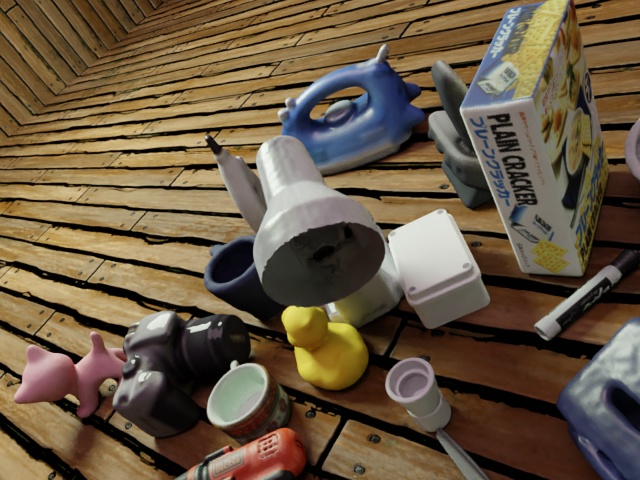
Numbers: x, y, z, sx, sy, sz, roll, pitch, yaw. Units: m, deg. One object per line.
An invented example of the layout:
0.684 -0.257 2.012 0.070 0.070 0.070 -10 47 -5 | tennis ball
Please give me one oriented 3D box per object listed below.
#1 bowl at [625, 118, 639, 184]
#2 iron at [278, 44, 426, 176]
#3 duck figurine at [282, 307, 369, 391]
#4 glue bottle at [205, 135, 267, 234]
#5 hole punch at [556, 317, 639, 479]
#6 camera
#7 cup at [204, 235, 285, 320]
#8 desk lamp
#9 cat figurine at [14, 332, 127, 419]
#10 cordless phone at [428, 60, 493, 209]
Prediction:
0.377 -0.073 0.526 0.167 0.075 0.167 -21 38 17 | bowl
0.024 -0.192 0.880 0.257 0.142 0.118 -20 38 19 | iron
-0.002 0.104 0.605 0.077 0.086 0.104 -44 37 -14 | duck figurine
-0.116 -0.086 0.838 0.037 0.174 0.078 -22 37 15 | glue bottle
0.229 0.126 0.397 0.101 0.091 0.108 -34 36 0 | hole punch
-0.161 0.139 0.675 0.136 0.101 0.143 -17 39 22 | camera
-0.091 0.052 0.727 0.092 0.095 0.117 -46 37 -16 | cup
0.006 0.002 0.607 0.118 0.214 0.203 -28 36 8 | desk lamp
-0.327 0.172 0.751 0.128 0.118 0.067 -38 36 -5 | cat figurine
0.170 -0.145 0.676 0.094 0.186 0.147 -29 36 7 | cordless phone
